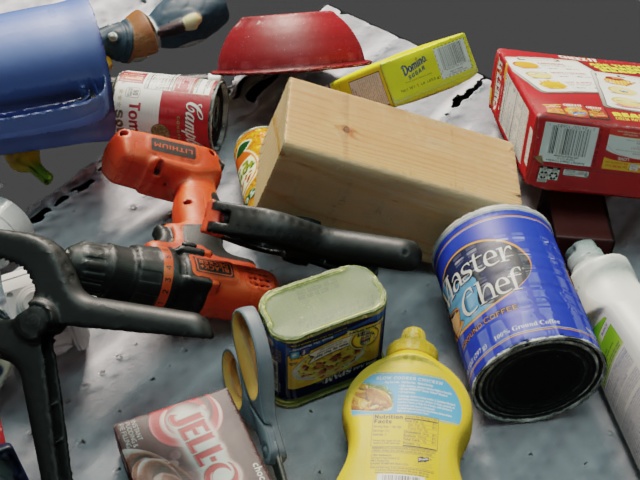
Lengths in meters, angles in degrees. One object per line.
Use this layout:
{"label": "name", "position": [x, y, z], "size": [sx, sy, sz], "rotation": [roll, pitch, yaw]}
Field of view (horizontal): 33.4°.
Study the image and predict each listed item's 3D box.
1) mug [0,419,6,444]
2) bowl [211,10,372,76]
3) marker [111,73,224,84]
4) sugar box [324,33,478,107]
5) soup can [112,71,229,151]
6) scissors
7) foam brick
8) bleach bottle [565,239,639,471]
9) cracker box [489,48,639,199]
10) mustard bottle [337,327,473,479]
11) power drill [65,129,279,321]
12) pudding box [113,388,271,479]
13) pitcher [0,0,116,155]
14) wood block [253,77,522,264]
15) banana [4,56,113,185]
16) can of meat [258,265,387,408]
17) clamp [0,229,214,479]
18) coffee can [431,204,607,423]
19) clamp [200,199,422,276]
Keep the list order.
{"label": "mug", "position": [-0.254, 0.169, 0.734], "size": [0.081, 0.093, 0.117], "rotation": [-11, 77, -19]}
{"label": "bowl", "position": [-0.030, -0.196, 1.057], "size": [0.162, 0.055, 0.162], "rotation": [-4, 12, 1]}
{"label": "marker", "position": [-0.160, -0.161, 1.100], "size": [0.121, 0.020, 0.020], "rotation": [-2, 45, -3]}
{"label": "sugar box", "position": [0.062, -0.147, 1.001], "size": [0.093, 0.048, 0.176], "rotation": [-23, 10, -22]}
{"label": "soup can", "position": [-0.145, -0.125, 1.031], "size": [0.102, 0.068, 0.068], "rotation": [7, 46, 7]}
{"label": "scissors", "position": [-0.042, 0.150, 0.786], "size": [0.016, 0.096, 0.202], "rotation": [-6, 76, -23]}
{"label": "foam brick", "position": [0.222, -0.009, 0.936], "size": [0.051, 0.053, 0.078], "rotation": [2, 45, -1]}
{"label": "bleach bottle", "position": [0.247, 0.091, 0.800], "size": [0.068, 0.103, 0.251], "rotation": [-4, 46, -14]}
{"label": "cracker box", "position": [0.251, -0.107, 0.971], "size": [0.164, 0.072, 0.213], "rotation": [6, 25, -3]}
{"label": "mustard bottle", "position": [0.063, 0.141, 0.779], "size": [0.096, 0.058, 0.191], "rotation": [3, 46, 7]}
{"label": "power drill", "position": [-0.134, -0.011, 0.889], "size": [0.184, 0.057, 0.188], "rotation": [13, 38, -30]}
{"label": "pudding box", "position": [-0.088, 0.168, 0.763], "size": [0.090, 0.039, 0.113], "rotation": [-17, 48, -17]}
{"label": "pitcher", "position": [-0.304, -0.127, 0.932], "size": [0.242, 0.149, 0.145], "rotation": [-14, 78, -18]}
{"label": "wood block", "position": [0.056, -0.053, 0.908], "size": [0.206, 0.090, 0.091], "rotation": [15, 45, -12]}
{"label": "banana", "position": [-0.267, -0.126, 1.056], "size": [0.069, 0.037, 0.197], "rotation": [21, 47, -7]}
{"label": "can of meat", "position": [0.002, 0.073, 0.826], "size": [0.102, 0.084, 0.057], "rotation": [-19, 50, -17]}
{"label": "clamp", "position": [-0.189, 0.056, 0.770], "size": [0.164, 0.036, 0.210], "rotation": [-41, 78, 1]}
{"label": "coffee can", "position": [0.152, 0.056, 0.833], "size": [0.102, 0.103, 0.140], "rotation": [-5, 46, -6]}
{"label": "clamp", "position": [-0.006, 0.001, 0.847], "size": [0.171, 0.120, 0.039], "rotation": [14, 74, -22]}
